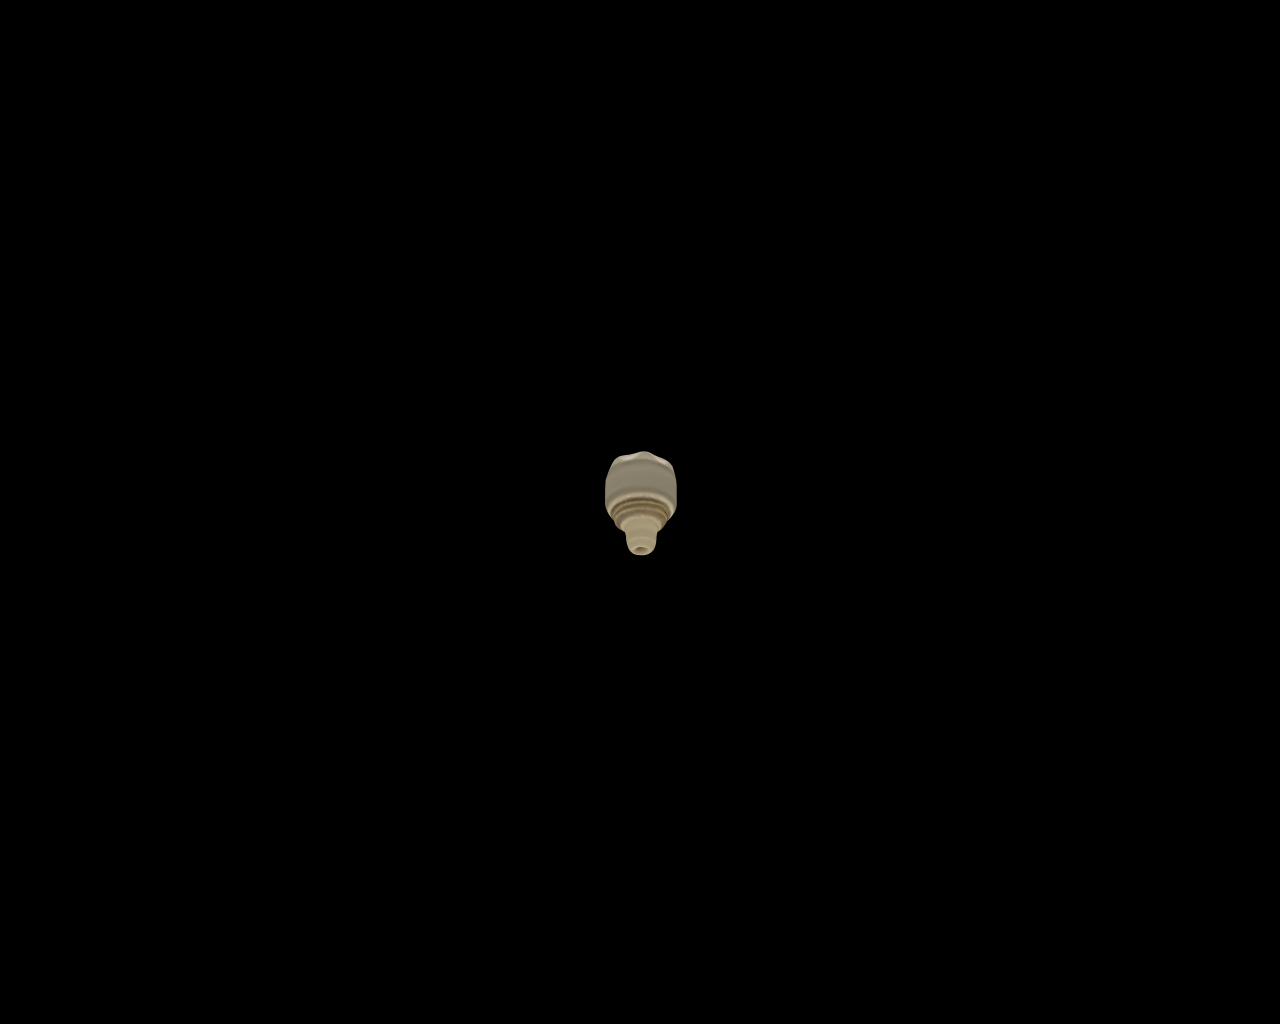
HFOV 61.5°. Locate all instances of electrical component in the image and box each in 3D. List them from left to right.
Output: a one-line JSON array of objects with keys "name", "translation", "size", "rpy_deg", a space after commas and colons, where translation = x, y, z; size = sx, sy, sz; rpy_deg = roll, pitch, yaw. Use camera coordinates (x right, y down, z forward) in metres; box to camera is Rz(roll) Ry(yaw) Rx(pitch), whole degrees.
[{"name": "electrical component", "translation": [0.001, -0.003, 0.650], "size": [0.043, 0.062, 0.043], "rpy_deg": [0, -31, 0]}]
